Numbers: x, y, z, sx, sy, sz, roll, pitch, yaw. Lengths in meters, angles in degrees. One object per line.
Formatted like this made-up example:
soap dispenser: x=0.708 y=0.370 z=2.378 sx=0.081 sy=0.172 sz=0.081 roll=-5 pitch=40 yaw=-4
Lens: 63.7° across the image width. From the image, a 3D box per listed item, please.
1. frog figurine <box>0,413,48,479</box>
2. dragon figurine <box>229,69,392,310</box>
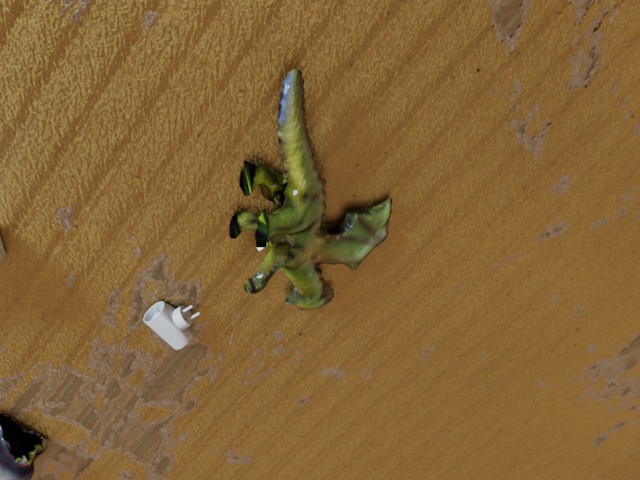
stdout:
frog figurine: x=-0.598 y=0.416 z=0.933 sx=0.159 sy=0.125 sz=0.135 roll=-42 pitch=137 yaw=3
dragon figurine: x=0.002 y=-0.040 z=0.789 sx=0.243 sy=0.124 sz=0.402 roll=3 pitch=123 yaw=-30
